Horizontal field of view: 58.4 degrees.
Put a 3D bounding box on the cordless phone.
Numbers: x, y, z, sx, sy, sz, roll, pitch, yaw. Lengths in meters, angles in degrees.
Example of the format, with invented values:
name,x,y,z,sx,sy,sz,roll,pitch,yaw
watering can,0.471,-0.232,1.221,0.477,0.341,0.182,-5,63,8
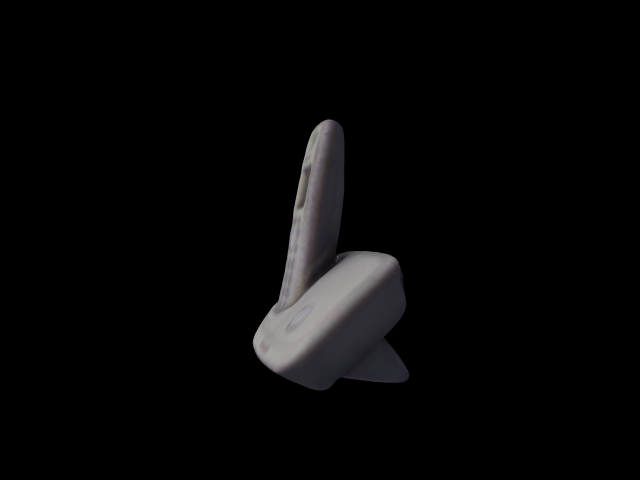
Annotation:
name,x,y,z,sx,sy,sz,roll,pitch,yaw
cordless phone,0.004,0.001,0.400,0.094,0.185,0.147,0,0,-17
